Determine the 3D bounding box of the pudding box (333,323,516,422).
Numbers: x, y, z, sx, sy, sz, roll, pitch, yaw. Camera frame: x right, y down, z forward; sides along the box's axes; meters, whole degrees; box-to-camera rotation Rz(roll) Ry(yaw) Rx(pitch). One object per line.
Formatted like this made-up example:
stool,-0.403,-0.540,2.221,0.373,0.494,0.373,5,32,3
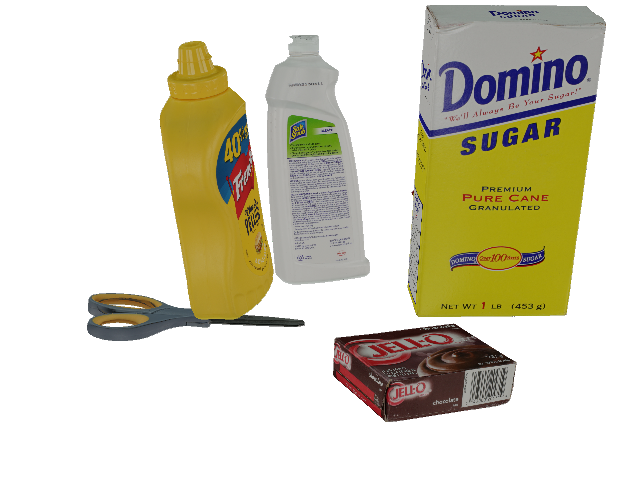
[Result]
pudding box,0.078,0.099,0.817,0.113,0.039,0.090,-2,17,-25

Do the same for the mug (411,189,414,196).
mug,0.157,-0.013,1.223,0.117,0.081,0.093,-7,19,-34

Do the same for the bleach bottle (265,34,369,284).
bleach bottle,-0.004,-0.085,1.103,0.102,0.251,0.068,-6,14,-17

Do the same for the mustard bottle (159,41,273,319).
mustard bottle,-0.076,-0.046,0.760,0.058,0.191,0.096,0,26,16

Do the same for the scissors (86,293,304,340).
scissors,-0.122,0.076,0.970,0.202,0.016,0.096,8,19,11

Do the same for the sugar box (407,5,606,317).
sugar box,0.102,-0.042,0.606,0.093,0.176,0.048,-1,27,-4
